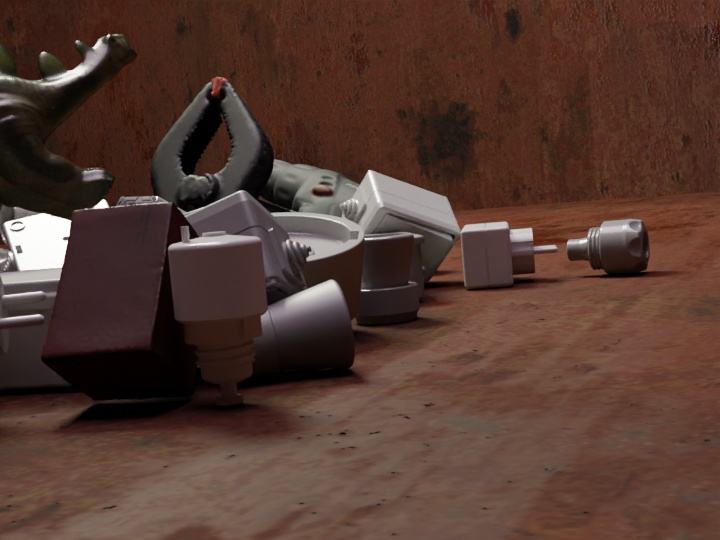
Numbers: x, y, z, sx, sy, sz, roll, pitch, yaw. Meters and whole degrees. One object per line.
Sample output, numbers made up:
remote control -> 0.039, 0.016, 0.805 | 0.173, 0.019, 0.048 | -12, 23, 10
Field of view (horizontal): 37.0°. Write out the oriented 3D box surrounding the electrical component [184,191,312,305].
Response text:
electrical component -> -0.072, 0.000, 0.559 | 0.096, 0.061, 0.062 | -24, -21, 9

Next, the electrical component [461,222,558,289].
electrical component -> 0.123, -0.014, 0.875 | 0.076, 0.047, 0.083 | -4, 5, 8

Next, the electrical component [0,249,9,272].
electrical component -> -0.292, 0.008, 0.975 | 0.105, 0.060, 0.186 | -1, 6, 39

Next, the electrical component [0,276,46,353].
electrical component -> -0.178, 0.021, 0.479 | 0.074, 0.052, 0.138 | -6, 33, -10

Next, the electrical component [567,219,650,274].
electrical component -> 0.198, -0.018, 0.862 | 0.062, 0.043, 0.043 | -4, 5, 26

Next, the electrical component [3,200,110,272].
electrical component -> -0.227, -0.007, 0.844 | 0.100, 0.048, 0.099 | -16, 42, -19

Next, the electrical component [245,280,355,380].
electrical component -> -0.040, 0.032, 0.522 | 0.065, 0.044, 0.044 | -11, 6, -12

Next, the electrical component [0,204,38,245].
electrical component -> -0.288, -0.041, 0.947 | 0.046, 0.040, 0.040 | -1, 1, -39

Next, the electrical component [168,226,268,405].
electrical component -> -0.060, 0.019, 0.464 | 0.040, 0.078, 0.040 | -5, 5, 0

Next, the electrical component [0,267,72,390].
electrical component -> -0.171, 0.030, 0.591 | 0.109, 0.056, 0.109 | -4, 5, 13

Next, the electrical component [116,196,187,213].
electrical component -> -0.137, 0.007, 0.690 | 0.061, 0.096, 0.062 | 30, -13, -30

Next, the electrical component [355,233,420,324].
electrical component -> 0.015, 0.005, 0.701 | 0.045, 0.055, 0.045 | -5, 4, 0

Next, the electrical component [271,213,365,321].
electrical component -> -0.050, 0.008, 0.652 | 0.108, 0.060, 0.108 | -2, 19, 1

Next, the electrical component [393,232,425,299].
electrical component -> 0.000, 0.000, 0.822 | 0.100, 0.048, 0.100 | -6, 5, -7

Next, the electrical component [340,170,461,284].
electrical component -> 0.027, -0.034, 0.900 | 0.096, 0.061, 0.061 | 17, 34, -25
